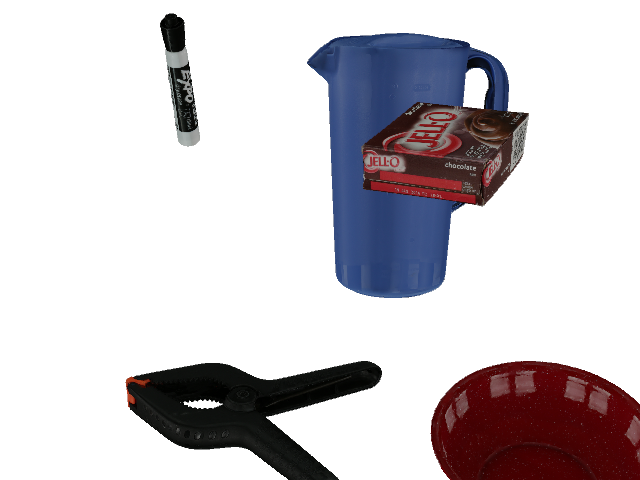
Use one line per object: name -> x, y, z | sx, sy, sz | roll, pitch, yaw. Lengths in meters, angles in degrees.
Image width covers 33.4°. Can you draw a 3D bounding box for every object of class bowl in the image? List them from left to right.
bowl -> 0.159, 0.159, 0.767 | 0.162, 0.055, 0.162 | -1, 35, 1

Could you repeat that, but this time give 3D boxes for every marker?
marker -> -0.112, -0.128, 0.856 | 0.020, 0.121, 0.020 | -1, 44, 1

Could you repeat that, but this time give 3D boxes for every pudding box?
pudding box -> 0.091, -0.064, 0.766 | 0.090, 0.039, 0.113 | 10, 25, 23

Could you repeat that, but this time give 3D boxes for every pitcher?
pitcher -> 0.081, -0.074, 1.016 | 0.149, 0.243, 0.144 | 13, 20, 37

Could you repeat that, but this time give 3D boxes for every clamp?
clamp -> -0.055, 0.135, 0.877 | 0.210, 0.036, 0.164 | 11, 31, 17
